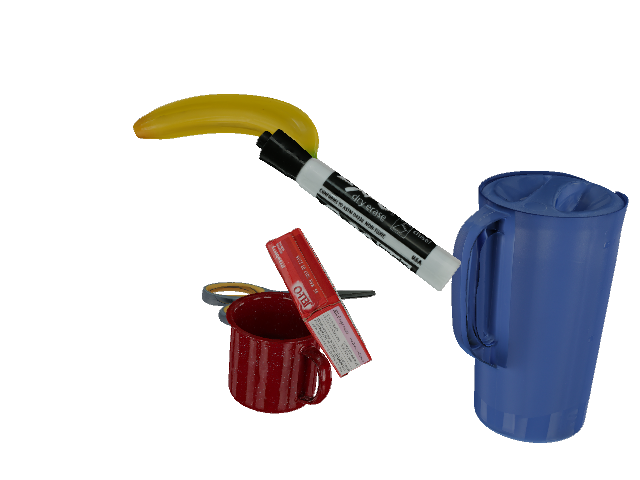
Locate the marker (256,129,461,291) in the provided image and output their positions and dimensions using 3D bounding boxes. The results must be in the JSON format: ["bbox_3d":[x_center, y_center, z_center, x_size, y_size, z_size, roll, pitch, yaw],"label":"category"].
[{"bbox_3d":[0.017,-0.017,0.542,0.121,0.020,0.020,37,6,8],"label":"marker"}]

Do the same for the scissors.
[{"bbox_3d":[-0.032,0.073,1.197,0.201,0.016,0.096,4,25,-6],"label":"scissors"}]

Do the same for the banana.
[{"bbox_3d":[-0.080,-0.109,0.998,0.198,0.037,0.069,12,47,23],"label":"banana"}]

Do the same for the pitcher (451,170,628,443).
[{"bbox_3d":[0.198,0.065,1.000,0.149,0.243,0.145,5,21,9],"label":"pitcher"}]

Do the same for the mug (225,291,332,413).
[{"bbox_3d":[-0.033,0.108,0.970,0.117,0.081,0.093,26,32,37],"label":"mug"}]

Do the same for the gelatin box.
[{"bbox_3d":[-0.001,0.044,0.749,0.030,0.073,0.089,-29,-37,1],"label":"gelatin box"}]
